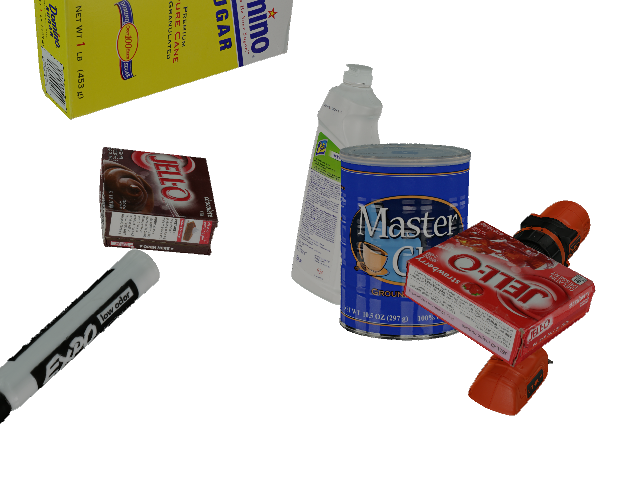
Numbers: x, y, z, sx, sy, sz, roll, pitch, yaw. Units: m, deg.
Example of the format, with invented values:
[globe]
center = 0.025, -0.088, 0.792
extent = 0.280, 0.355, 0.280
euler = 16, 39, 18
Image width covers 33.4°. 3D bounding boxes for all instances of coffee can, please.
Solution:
[coffee can]
center = 0.066, -0.002, 0.846
extent = 0.103, 0.140, 0.103
euler = 0, 11, 0

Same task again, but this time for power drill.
[power drill]
center = 0.192, 0.068, 1.002
extent = 0.057, 0.188, 0.184
euler = 24, 31, 24

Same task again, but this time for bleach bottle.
[bleach bottle]
center = 0.029, -0.063, 1.162
extent = 0.067, 0.251, 0.103
euler = -6, 23, -39

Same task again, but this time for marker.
[marker]
center = -0.113, 0.045, 0.449
extent = 0.020, 0.020, 0.121
euler = 0, 34, 41

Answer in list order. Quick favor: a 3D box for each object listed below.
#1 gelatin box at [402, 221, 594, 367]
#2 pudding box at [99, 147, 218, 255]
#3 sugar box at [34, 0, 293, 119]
[gelatin box]
center = 0.106, 0.029, 0.641
extent = 0.073, 0.030, 0.089
euler = -26, 44, -37
[pudding box]
center = -0.135, -0.034, 0.881
extent = 0.090, 0.039, 0.113
euler = 4, 32, -15
[sugar box]
center = -0.095, -0.148, 0.688
extent = 0.175, 0.093, 0.048
euler = -23, 48, -32
